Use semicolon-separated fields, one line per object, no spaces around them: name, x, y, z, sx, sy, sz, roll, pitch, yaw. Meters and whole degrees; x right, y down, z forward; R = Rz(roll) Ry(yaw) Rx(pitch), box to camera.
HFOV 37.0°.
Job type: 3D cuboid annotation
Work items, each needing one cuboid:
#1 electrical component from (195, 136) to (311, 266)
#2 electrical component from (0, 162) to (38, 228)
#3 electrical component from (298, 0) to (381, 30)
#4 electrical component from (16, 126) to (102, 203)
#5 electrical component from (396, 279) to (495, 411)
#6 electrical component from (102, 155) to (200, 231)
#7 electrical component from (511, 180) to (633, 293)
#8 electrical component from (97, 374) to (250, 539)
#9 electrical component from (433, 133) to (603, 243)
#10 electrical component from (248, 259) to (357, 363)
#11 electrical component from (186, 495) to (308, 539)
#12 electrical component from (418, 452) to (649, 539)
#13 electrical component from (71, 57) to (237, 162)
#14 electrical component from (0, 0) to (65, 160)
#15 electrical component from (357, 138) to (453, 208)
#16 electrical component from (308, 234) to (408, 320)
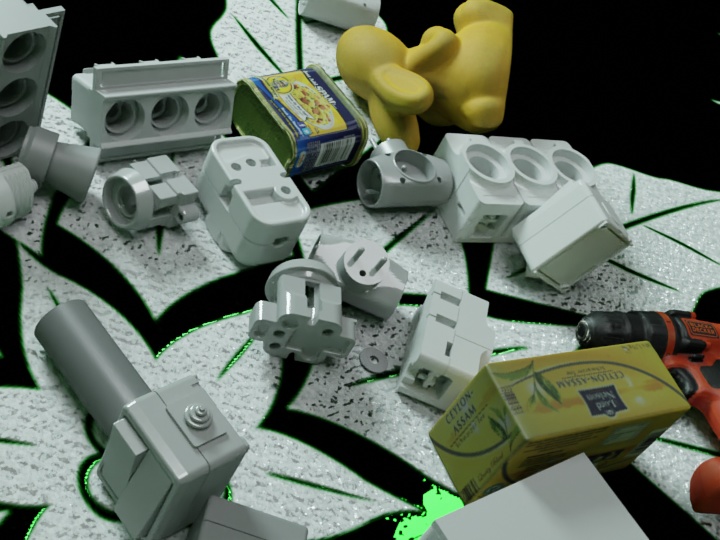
electrical component;-0.088;-0.053;0.860;0.054;0.059;0.095;-12;57;-37
electrical component;-0.267;-0.049;0.766;0.043;0.043;0.081;46;44;17
electrical component;-0.023;-0.290;1.141;0.077;0.043;0.079;14;45;-18
electrical component;-0.230;-0.080;0.814;0.055;0.045;0.045;20;43;-18
electrical component;0.070;0.061;0.846;0.056;0.050;0.089;23;42;-6
electrical component;-0.165;-0.057;0.832;0.066;0.048;0.055;47;37;18
electrical component;0.184;-0.029;0.972;0.062;0.096;0.061;29;31;-49
electrical component;-0.117;0.114;0.654;0.061;0.096;0.061;-22;63;-42
electrical component;0.148;-0.079;1.018;0.150;0.061;0.089;-1;50;-30
electrical component;-0.043;0.029;0.808;0.078;0.058;0.057;14;47;-17
electrical component;-0.074;0.187;0.644;0.066;0.047;0.076;22;42;-11
electrical component;0.115;0.197;0.731;0.150;0.061;0.089;-13;57;-38
electrical component;-0.172;-0.138;0.890;0.121;0.078;0.063;-13;36;-38
electrical component;-0.272;-0.145;0.799;0.063;0.121;0.079;44;43;18
electrical component;0.034;-0.093;0.980;0.077;0.044;0.079;-4;52;-32
electrical component;0.000;0.000;0.846;0.077;0.079;0.043;24;67;-7
